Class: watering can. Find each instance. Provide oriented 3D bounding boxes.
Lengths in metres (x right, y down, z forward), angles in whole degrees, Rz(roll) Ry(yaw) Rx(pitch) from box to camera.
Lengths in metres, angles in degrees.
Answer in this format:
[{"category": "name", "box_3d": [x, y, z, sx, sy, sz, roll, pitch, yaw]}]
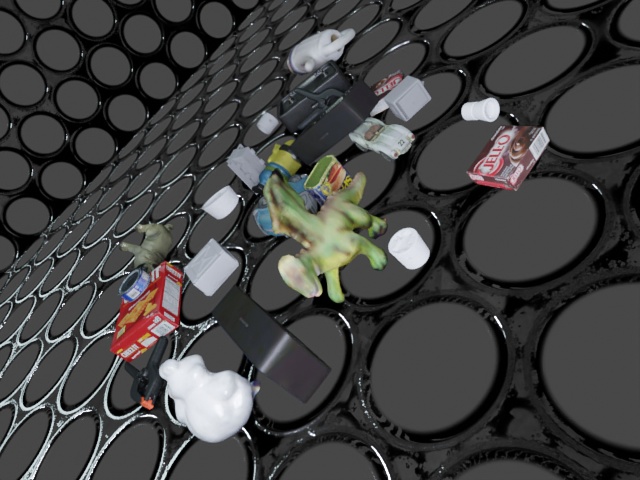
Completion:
[{"category": "watering can", "box_3d": [-0.019, -0.601, 1.672, 0.223, 0.102, 0.355, -8, 31, 42]}]

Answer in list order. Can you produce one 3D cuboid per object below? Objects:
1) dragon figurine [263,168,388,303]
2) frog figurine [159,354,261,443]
[{"category": "dragon figurine", "box_3d": [0.003, -0.047, 0.928, 0.121, 0.240, 0.421, -31, 36, 30]}, {"category": "frog figurine", "box_3d": [-0.193, 0.258, 0.860, 0.136, 0.157, 0.126, -26, 38, 28]}]
